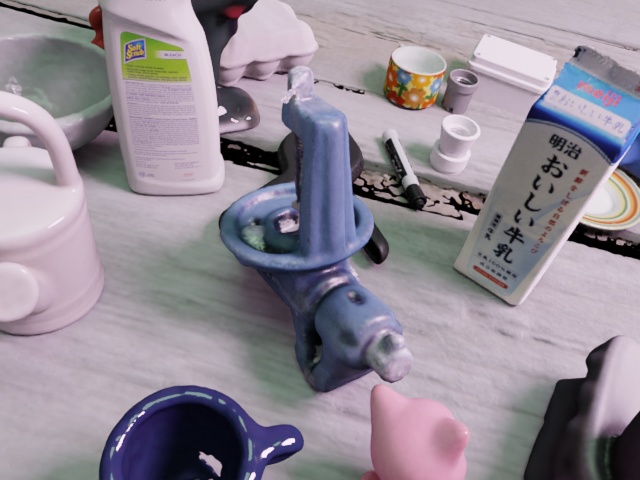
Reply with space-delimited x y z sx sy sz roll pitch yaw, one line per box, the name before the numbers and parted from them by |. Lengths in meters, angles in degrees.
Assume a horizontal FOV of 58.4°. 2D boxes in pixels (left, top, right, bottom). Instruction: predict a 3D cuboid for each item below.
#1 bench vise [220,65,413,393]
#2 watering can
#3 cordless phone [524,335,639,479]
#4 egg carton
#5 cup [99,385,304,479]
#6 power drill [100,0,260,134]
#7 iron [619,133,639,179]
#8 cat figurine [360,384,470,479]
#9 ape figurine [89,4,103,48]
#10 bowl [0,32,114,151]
bench vise | 0.012 -0.004 0.430 0.207 0.220 0.122 37 52 20
watering can | -0.218 -0.018 0.413 0.101 0.194 0.172 -28 59 -30
cordless phone | 0.228 0.116 0.391 0.094 0.185 0.148 26 49 12
egg carton | -0.085 -0.255 0.732 0.151 0.069 0.107 -20 56 -26
cup | -0.071 0.150 0.362 0.118 0.095 0.091 -7 51 -17
power drill | -0.105 -0.216 0.601 0.230 0.208 0.075 -15 53 -23
iron | 0.473 -0.149 0.703 0.259 0.141 0.118 -31 61 -32
cat figurine | 0.068 0.160 0.366 0.067 0.118 0.127 -4 50 -15
ape figurine | -0.246 -0.274 0.702 0.076 0.092 0.077 -17 54 -24
bowl | -0.285 -0.138 0.586 0.167 0.075 0.167 6 48 -6
